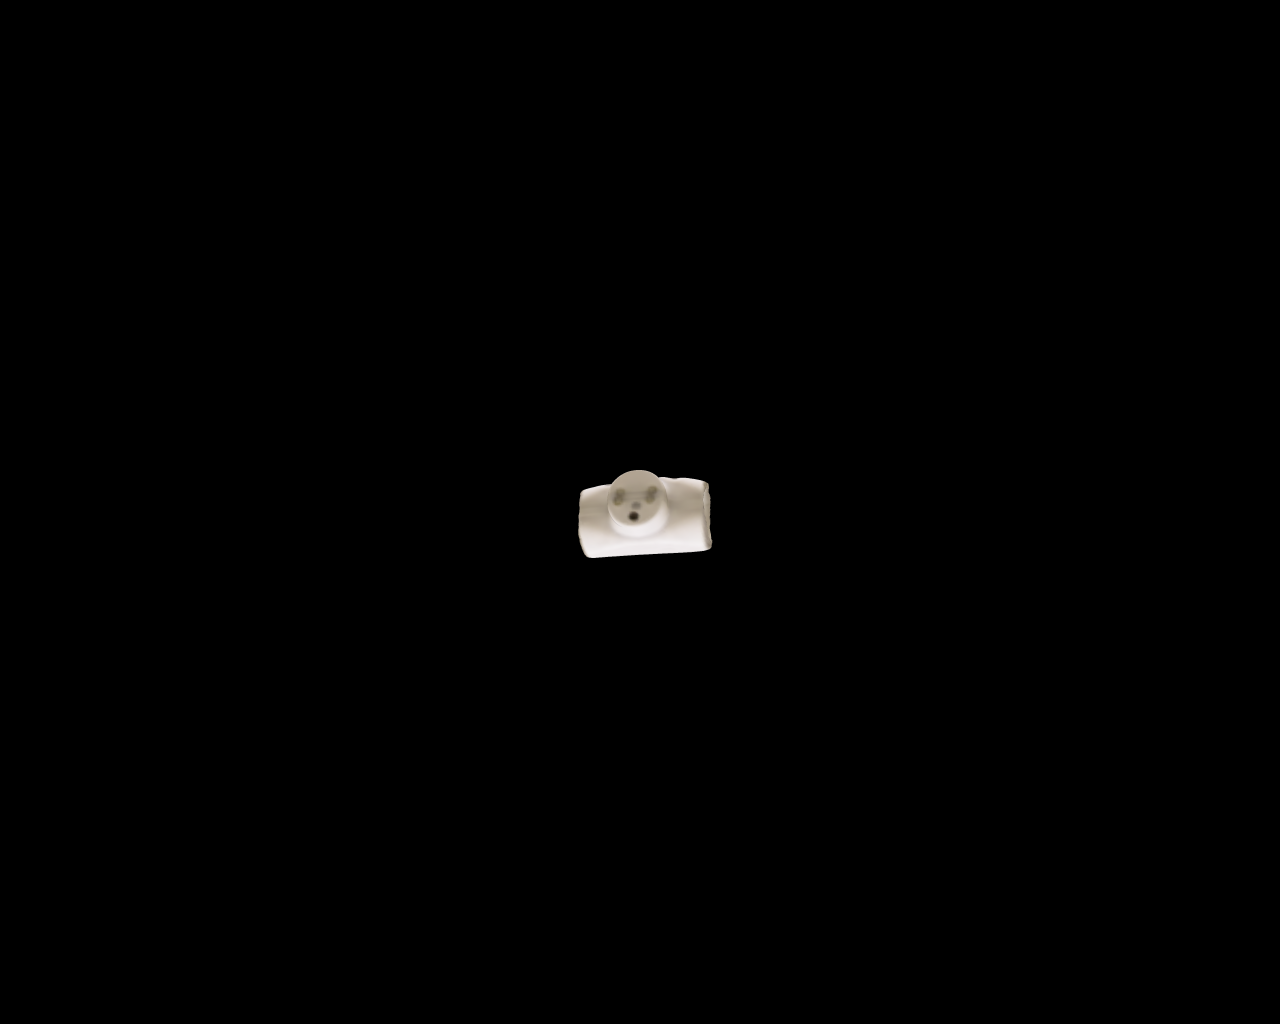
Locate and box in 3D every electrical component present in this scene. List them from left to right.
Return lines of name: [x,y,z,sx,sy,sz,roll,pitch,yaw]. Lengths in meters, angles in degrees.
electrical component: [0.001,-0.003,0.650,0.077,0.044,0.079,-4,-23,9]
